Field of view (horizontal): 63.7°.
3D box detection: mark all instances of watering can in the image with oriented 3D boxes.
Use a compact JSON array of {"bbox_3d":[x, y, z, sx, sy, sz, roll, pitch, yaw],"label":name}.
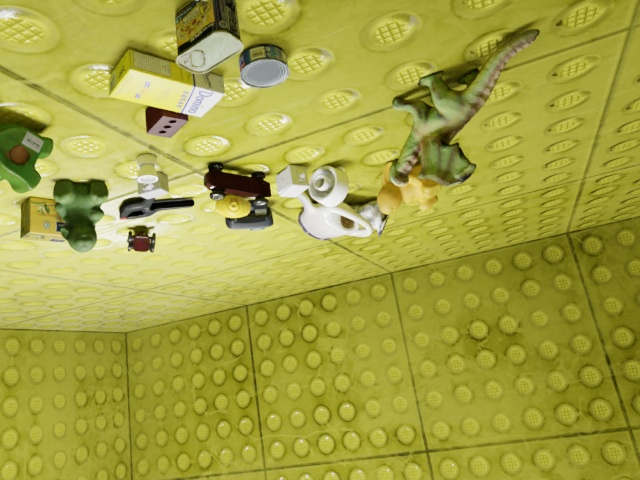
[{"bbox_3d":[0.005,-0.082,1.635,0.345,0.105,0.222,25,159,-27],"label":"watering can"}]

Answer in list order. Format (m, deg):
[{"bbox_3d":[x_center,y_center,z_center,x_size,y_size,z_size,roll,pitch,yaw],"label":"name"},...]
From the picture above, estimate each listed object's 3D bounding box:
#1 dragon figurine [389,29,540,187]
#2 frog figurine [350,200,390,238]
[{"bbox_3d":[0.270,-0.222,1.034,0.122,0.246,0.405,9,159,-34],"label":"dragon figurine"},{"bbox_3d":[0.153,-0.092,1.753,0.160,0.123,0.136,25,177,9],"label":"frog figurine"}]
